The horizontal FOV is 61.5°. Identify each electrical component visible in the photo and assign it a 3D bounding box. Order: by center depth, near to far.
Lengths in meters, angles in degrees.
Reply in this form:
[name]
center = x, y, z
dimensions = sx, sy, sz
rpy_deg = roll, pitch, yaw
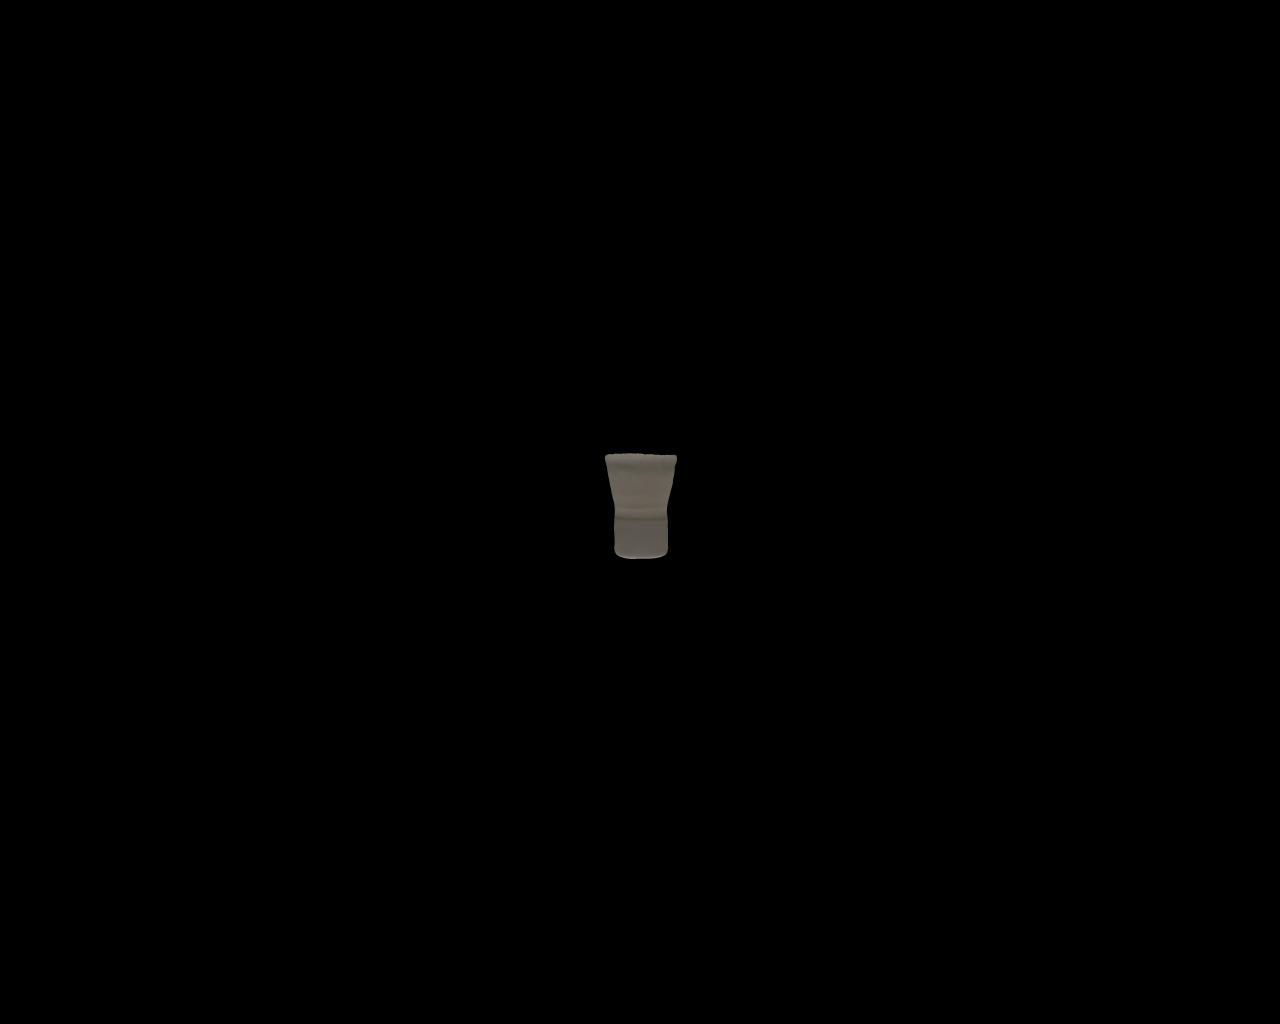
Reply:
[electrical component]
center = 0.001, -0.003, 0.650
dimensions = 0.044, 0.065, 0.044
rpy_deg = 0, 7, 0
